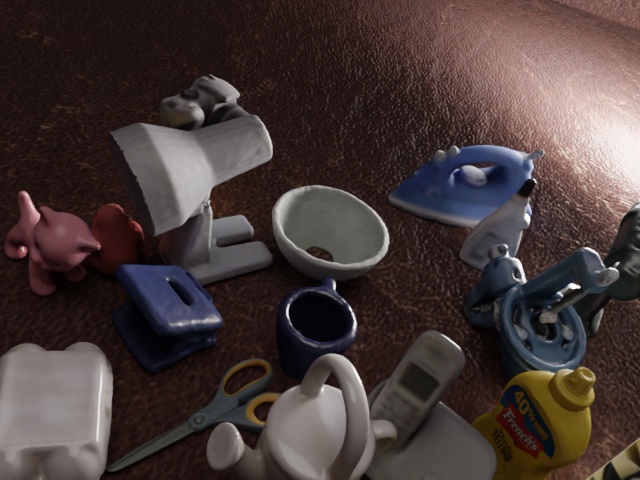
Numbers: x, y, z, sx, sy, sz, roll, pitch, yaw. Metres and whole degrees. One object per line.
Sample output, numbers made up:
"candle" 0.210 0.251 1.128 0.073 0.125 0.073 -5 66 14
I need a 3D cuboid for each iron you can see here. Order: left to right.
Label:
"iron" 0.252 -0.107 0.972 0.259 0.141 0.118 2 44 -20

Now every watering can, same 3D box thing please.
"watering can" -0.009 0.182 0.508 0.173 0.194 0.100 -19 54 -37

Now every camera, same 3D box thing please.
"camera" -0.164 -0.193 0.922 0.136 0.101 0.143 34 42 15

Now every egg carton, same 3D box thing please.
"egg carton" -0.247 0.162 0.525 0.107 0.069 0.150 2 44 -20

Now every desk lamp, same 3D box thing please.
"desk lamp" -0.146 -0.051 0.689 0.204 0.213 0.117 -15 52 -34

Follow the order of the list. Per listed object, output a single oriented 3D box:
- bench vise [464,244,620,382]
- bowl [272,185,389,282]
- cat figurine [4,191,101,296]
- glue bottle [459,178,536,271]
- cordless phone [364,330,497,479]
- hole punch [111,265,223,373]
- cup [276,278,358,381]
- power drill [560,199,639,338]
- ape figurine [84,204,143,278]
"bench vise" 0.267 0.071 0.725 0.122 0.220 0.207 -11 50 -31
"bowl" 0.007 0.003 0.801 0.167 0.075 0.167 12 41 -10
"cat figurine" -0.304 -0.004 0.645 0.127 0.118 0.067 41 44 22
"glue bottle" 0.280 -0.023 0.869 0.078 0.173 0.037 27 41 7
"cordless phone" 0.116 0.183 0.565 0.147 0.185 0.094 33 42 14
"hole punch" -0.169 0.072 0.639 0.101 0.091 0.108 -22 56 -39
"cup" -0.011 0.107 0.665 0.091 0.095 0.118 20 41 -1
"power drill" 0.433 0.037 0.840 0.075 0.208 0.230 33 42 14
"ape figurine" -0.250 -0.006 0.690 0.078 0.092 0.076 -5 47 -27
